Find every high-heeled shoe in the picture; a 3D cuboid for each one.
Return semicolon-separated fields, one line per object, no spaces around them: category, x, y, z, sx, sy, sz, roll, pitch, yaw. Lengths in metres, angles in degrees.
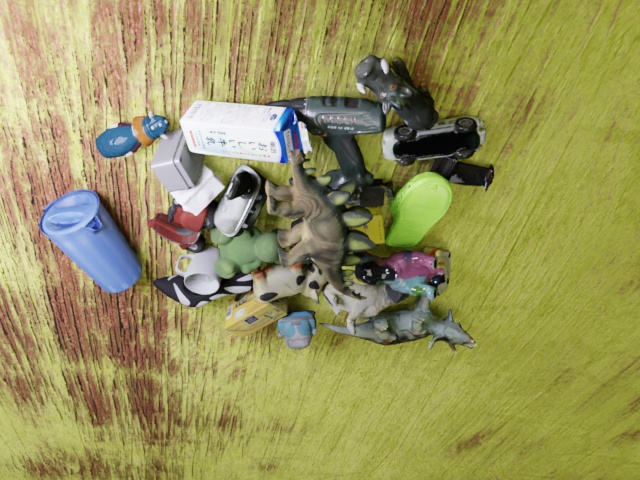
high-heeled shoe;-0.282;0.095;1.338;0.249;0.086;0.145;10;132;-17

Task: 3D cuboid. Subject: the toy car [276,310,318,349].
toy car;-0.063;0.240;1.439;0.109;0.103;0.161;-4;172;-3

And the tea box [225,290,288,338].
tea box;-0.165;0.176;1.408;0.170;0.098;0.068;-29;130;29

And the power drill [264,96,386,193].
power drill;0.018;-0.188;1.046;0.232;0.086;0.207;-2;130;14

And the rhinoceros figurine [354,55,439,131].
rhinoceros figurine;0.132;-0.256;0.944;0.073;0.112;0.190;-32;136;31

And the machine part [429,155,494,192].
machine part;0.297;-0.142;1.118;0.139;0.039;0.084;12;130;-10

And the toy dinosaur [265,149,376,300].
toy dinosaur;0.010;-0.008;1.078;0.199;0.105;0.470;-9;140;3

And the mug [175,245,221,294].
mug;-0.285;0.063;1.281;0.109;0.107;0.080;14;134;-9

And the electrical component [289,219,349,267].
electrical component;-0.002;-0.004;1.184;0.134;0.058;0.114;-25;123;22

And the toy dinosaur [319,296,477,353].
toy dinosaur;0.214;0.238;1.469;0.405;0.131;0.191;-6;136;14

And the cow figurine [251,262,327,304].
cow figurine;-0.068;0.104;1.320;0.195;0.086;0.127;-13;116;-18

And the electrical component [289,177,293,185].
electrical component;-0.033;-0.102;1.169;0.063;0.021;0.093;-10;135;9

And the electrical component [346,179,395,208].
electrical component;0.108;-0.098;1.157;0.102;0.045;0.078;0;135;0

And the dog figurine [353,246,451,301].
dog figurine;0.188;0.069;1.291;0.219;0.191;0.108;6;104;28

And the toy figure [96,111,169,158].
toy figure;-0.357;-0.205;1.035;0.155;0.058;0.064;-19;140;12

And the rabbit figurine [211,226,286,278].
rabbit figurine;-0.137;0.025;1.204;0.170;0.121;0.159;-1;179;42

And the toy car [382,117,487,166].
toy car;0.223;-0.194;1.051;0.202;0.056;0.073;-7;130;5

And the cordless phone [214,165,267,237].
cordless phone;-0.168;-0.071;1.062;0.089;0.184;0.146;28;100;-2

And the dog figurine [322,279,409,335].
dog figurine;0.115;0.125;1.378;0.190;0.172;0.121;-38;173;-10

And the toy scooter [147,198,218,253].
toy scooter;-0.308;-0.042;1.196;0.135;0.075;0.183;19;138;-18
